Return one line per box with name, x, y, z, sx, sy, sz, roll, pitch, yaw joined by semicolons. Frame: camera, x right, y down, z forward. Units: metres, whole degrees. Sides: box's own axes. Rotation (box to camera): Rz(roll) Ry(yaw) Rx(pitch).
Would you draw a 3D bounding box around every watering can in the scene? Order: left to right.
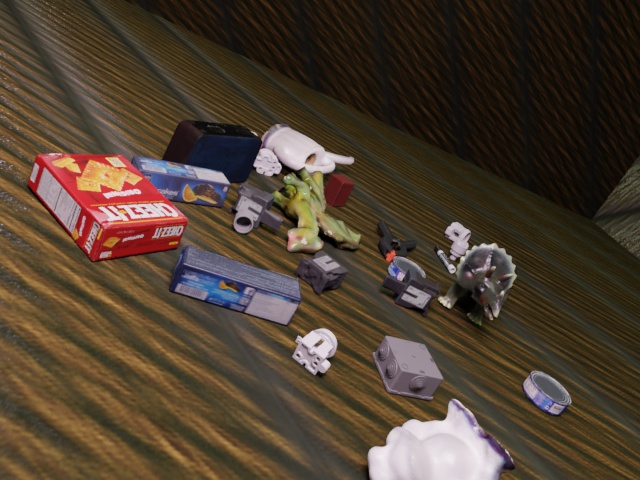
watering can;-0.042;-0.267;1.577;0.226;0.102;0.351;34;24;18

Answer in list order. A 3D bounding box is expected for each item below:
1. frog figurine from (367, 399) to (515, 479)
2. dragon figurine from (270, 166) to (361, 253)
frog figurine;0.143;0.293;0.653;0.160;0.120;0.140;-21;51;-15
dragon figurine;0.004;-0.063;1.254;0.243;0.120;0.415;48;27;4
